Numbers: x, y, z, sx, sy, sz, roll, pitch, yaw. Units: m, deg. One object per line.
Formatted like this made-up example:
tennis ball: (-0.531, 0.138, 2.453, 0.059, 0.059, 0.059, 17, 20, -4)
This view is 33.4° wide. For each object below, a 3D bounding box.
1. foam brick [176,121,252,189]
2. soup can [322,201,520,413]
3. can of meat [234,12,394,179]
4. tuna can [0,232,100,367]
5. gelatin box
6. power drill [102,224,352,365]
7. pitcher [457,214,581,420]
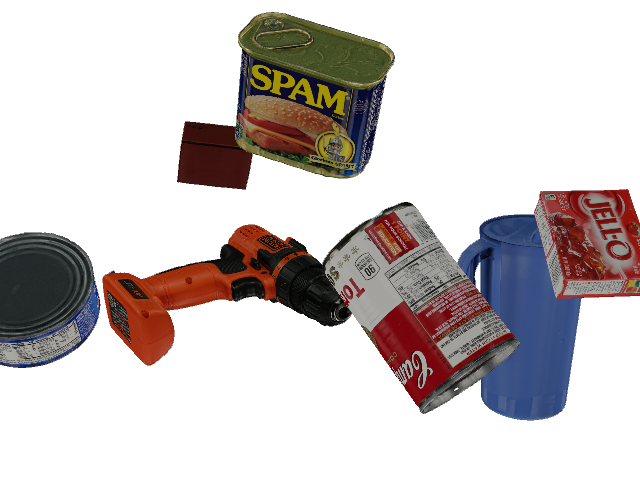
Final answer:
foam brick: (-0.114, -0.093, 1.166, 0.078, 0.051, 0.053, 6, 30, -6)
soup can: (0.056, 0.037, 0.607, 0.068, 0.102, 0.068, -32, -17, -11)
can of meat: (-0.008, -0.097, 0.729, 0.102, 0.084, 0.057, 19, 42, 11)
tuna can: (-0.182, 0.037, 0.668, 0.086, 0.086, 0.034, 0, -42, 1)
gelatin box: (0.211, 0.001, 0.824, 0.073, 0.089, 0.030, -1, -38, -5)
power drill: (-0.085, 0.050, 0.952, 0.187, 0.057, 0.185, -16, 25, -27)
pitcher: (0.250, 0.097, 1.327, 0.149, 0.243, 0.144, 6, 19, 17)
